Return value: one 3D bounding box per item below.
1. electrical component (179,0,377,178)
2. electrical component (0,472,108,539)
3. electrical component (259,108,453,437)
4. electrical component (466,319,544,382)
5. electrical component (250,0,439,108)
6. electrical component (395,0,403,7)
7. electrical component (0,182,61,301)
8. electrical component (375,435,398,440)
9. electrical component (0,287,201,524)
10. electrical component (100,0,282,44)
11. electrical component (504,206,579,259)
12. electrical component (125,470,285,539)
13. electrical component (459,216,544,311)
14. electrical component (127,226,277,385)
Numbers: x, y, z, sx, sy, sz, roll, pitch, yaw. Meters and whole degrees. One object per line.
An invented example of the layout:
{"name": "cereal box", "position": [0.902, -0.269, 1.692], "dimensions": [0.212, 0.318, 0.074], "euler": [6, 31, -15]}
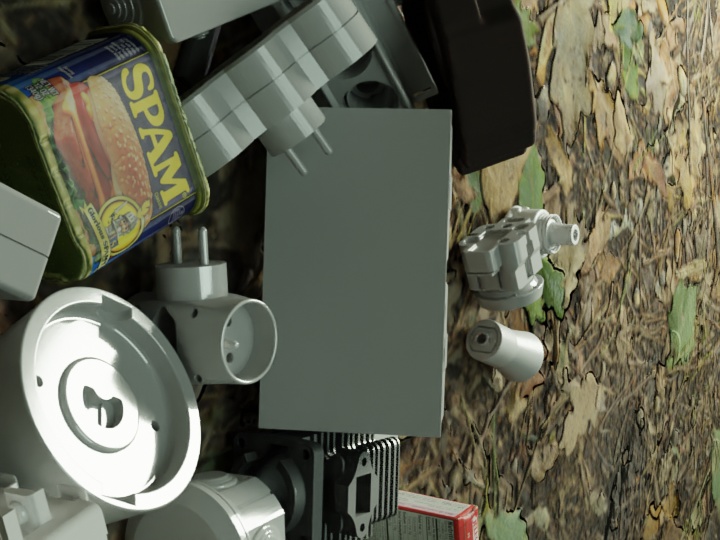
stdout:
{"name": "electrical component", "position": [-0.044, -0.087, 0.585], "dimensions": [0.138, 0.052, 0.073], "euler": [-41, 107, -15]}
{"name": "electrical component", "position": [-0.159, 0.115, 0.424], "dimensions": [0.063, 0.121, 0.078], "euler": [-33, 118, -53]}
{"name": "electrical component", "position": [0.000, 0.000, 0.644], "dimensions": [0.060, 0.105, 0.186], "euler": [-9, 101, -83]}
{"name": "electrical component", "position": [0.117, 0.065, 0.889], "dimensions": [0.065, 0.044, 0.044], "euler": [26, 71, -48]}
{"name": "electrical component", "position": [-0.012, -0.148, 0.660], "dimensions": [0.063, 0.079, 0.121], "euler": [-95, 159, -46]}
{"name": "electrical component", "position": [0.001, -0.199, 0.700], "dimensions": [0.043, 0.043, 0.081], "euler": [-36, 121, -48]}
{"name": "electrical component", "position": [-0.174, 0.003, 0.428], "dimensions": [0.047, 0.083, 0.075], "euler": [34, 65, -51]}
{"name": "electrical component", "position": [0.010, 0.070, 0.706], "dimensions": [0.052, 0.074, 0.138], "euler": [-5, 96, -55]}
{"name": "electrical component", "position": [-0.133, 0.069, 0.497], "dimensions": [0.108, 0.060, 0.108], "euler": [42, 32, -35]}
{"name": "electrical component", "position": [-0.094, -0.167, 0.550], "dimensions": [0.100, 0.048, 0.099], "euler": [-36, 117, -43]}
{"name": "electrical component", "position": [0.155, -0.031, 0.915], "dimensions": [0.048, 0.062, 0.048], "euler": [-6, 97, -55]}
{"name": "electrical component", "position": [-0.082, 0.148, 0.576], "dimensions": [0.051, 0.080, 0.080], "euler": [-10, 100, -60]}
{"name": "electrical component", "position": [0.116, -0.003, 0.867], "dimensions": [0.078, 0.058, 0.057], "euler": [-36, 118, -48]}
{"name": "electrical component", "position": [-0.087, 0.017, 0.559], "dimensions": [0.043, 0.077, 0.079], "euler": [-12, 101, -54]}
